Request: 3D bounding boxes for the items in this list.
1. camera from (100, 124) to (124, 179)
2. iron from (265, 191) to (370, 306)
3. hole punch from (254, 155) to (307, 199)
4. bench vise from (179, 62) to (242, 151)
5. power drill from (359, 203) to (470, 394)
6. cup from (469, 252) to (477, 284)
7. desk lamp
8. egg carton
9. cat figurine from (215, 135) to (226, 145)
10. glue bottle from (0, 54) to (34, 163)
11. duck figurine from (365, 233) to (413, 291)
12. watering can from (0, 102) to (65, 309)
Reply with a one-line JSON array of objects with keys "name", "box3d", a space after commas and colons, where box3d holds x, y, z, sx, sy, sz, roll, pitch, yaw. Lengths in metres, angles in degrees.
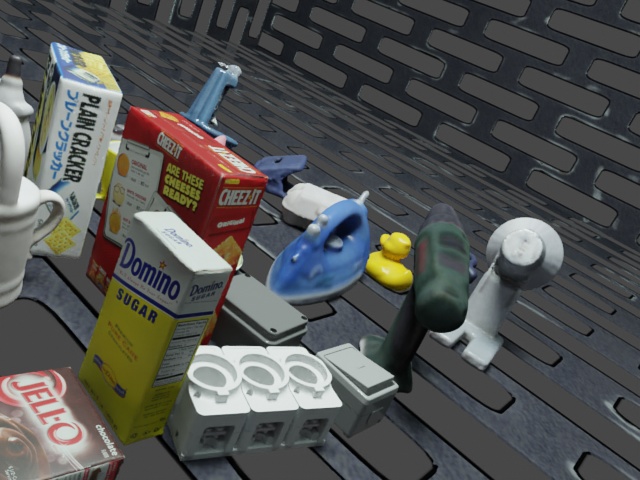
[{"name": "camera", "box3d": [-0.376, -0.171, 0.933, 0.144, 0.101, 0.136, 5, 28, -40]}, {"name": "iron", "box3d": [0.008, 0.003, 0.860, 0.118, 0.141, 0.259, 29, 22, 15]}, {"name": "hole punch", "box3d": [-0.085, -0.144, 1.187, 0.101, 0.091, 0.108, 21, 21, -5]}, {"name": "bench vise", "box3d": [-0.210, -0.212, 1.039, 0.121, 0.220, 0.207, 24, 21, 3]}, {"name": "power drill", "box3d": [0.122, 0.074, 0.715, 0.075, 0.208, 0.229, 22, 21, -3]}, {"name": "cup", "box3d": [0.225, 0.063, 1.010, 0.092, 0.095, 0.117, 11, 24, -30]}, {"name": "desk lamp", "box3d": [0.287, 0.069, 0.893, 0.117, 0.213, 0.204, 31, 22, 20]}, {"name": "egg carton", "box3d": [0.002, -0.052, 1.087, 0.150, 0.069, 0.107, 22, 21, -3]}, {"name": "cat figurine", "box3d": [-0.182, -0.122, 0.995, 0.127, 0.118, 0.067, 31, 22, 19]}, {"name": "glue bottle", "box3d": [-0.419, -0.162, 0.765, 0.078, 0.173, 0.037, 20, 21, -8]}, {"name": "duck figurine", "box3d": [0.130, 0.031, 0.999, 0.078, 0.086, 0.104, 8, 26, -36]}, {"name": "watering can", "box3d": [-0.322, -0.034, 0.530, 0.101, 0.194, 0.173, 27, 21, 9]}]
